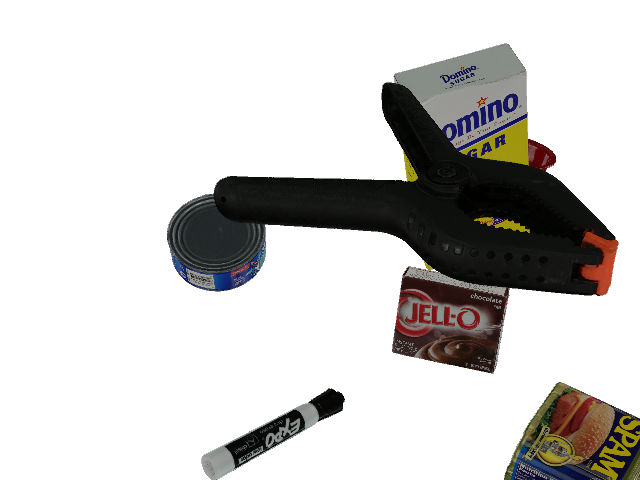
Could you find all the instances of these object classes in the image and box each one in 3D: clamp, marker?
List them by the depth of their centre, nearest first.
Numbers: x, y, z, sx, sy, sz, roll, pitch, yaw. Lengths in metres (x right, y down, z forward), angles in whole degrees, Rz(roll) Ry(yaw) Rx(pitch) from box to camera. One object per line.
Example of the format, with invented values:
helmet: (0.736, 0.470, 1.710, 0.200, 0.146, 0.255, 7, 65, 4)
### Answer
clamp: (0.057, -0.020, 0.579, 0.164, 0.036, 0.210, -30, 45, -32)
marker: (-0.030, 0.135, 0.756, 0.120, 0.020, 0.020, -23, 14, -35)

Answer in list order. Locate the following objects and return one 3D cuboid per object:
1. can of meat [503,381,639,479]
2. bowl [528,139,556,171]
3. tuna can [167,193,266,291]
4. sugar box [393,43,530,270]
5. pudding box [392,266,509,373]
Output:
can of meat: (0.195, 0.161, 0.793, 0.084, 0.057, 0.101, 24, 41, 24)
bowl: (0.194, -0.085, 1.267, 0.162, 0.055, 0.162, 5, 23, -2)
tuna can: (-0.090, 0.002, 0.938, 0.086, 0.086, 0.034, 0, -36, 1)
sugar box: (0.114, -0.061, 0.836, 0.093, 0.176, 0.048, -16, 46, -3)
pudding box: (0.137, 0.083, 1.127, 0.113, 0.090, 0.039, 10, 22, 11)
